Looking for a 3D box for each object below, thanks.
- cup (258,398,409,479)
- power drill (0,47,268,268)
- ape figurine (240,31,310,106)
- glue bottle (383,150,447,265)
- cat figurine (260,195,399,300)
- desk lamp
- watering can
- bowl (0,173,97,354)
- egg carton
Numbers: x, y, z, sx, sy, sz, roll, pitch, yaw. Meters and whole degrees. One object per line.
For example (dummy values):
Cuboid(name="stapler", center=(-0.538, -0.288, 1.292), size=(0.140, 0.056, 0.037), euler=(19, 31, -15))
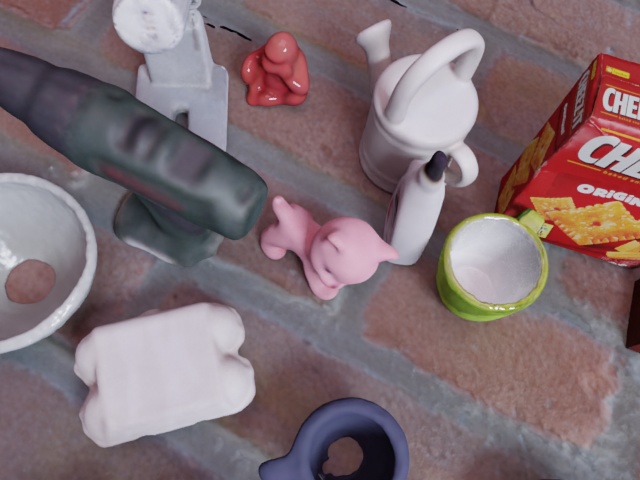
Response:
Cuboid(name="cup", center=(0.009, 0.185, 0.479), size=(0.118, 0.095, 0.091), euler=(-8, 71, -7))
Cuboid(name="power drill", center=(-0.154, -0.053, 0.492), size=(0.229, 0.208, 0.076), euler=(23, 70, 5))
Cuboid(name="ape figurine", center=(-0.043, -0.185, 0.609), size=(0.077, 0.092, 0.076), euler=(40, 73, 10))
Cuboid(name="glue bottle", center=(0.089, -0.037, 0.522), size=(0.037, 0.173, 0.078), euler=(6, 70, -1))
Cuboid(name="cat figurine", center=(0.005, 0.002, 0.532), size=(0.127, 0.118, 0.067), euler=(36, 72, 9))
Cuboid(name="desk lamp", center=(-0.141, -0.206, 0.545), size=(0.118, 0.213, 0.203), euler=(-2, 70, -4))
Cuboid(name="watering can", center=(0.091, -0.130, 0.544), size=(0.172, 0.194, 0.101), euler=(35, 72, 9))
Cuboid(name="bowl", center=(-0.282, 0.027, 0.526), size=(0.167, 0.075, 0.167), euler=(1, 70, -3))
Cuboid(name="egg carton", center=(-0.137, 0.115, 0.507), size=(0.150, 0.069, 0.107), euler=(-14, 72, -9))
